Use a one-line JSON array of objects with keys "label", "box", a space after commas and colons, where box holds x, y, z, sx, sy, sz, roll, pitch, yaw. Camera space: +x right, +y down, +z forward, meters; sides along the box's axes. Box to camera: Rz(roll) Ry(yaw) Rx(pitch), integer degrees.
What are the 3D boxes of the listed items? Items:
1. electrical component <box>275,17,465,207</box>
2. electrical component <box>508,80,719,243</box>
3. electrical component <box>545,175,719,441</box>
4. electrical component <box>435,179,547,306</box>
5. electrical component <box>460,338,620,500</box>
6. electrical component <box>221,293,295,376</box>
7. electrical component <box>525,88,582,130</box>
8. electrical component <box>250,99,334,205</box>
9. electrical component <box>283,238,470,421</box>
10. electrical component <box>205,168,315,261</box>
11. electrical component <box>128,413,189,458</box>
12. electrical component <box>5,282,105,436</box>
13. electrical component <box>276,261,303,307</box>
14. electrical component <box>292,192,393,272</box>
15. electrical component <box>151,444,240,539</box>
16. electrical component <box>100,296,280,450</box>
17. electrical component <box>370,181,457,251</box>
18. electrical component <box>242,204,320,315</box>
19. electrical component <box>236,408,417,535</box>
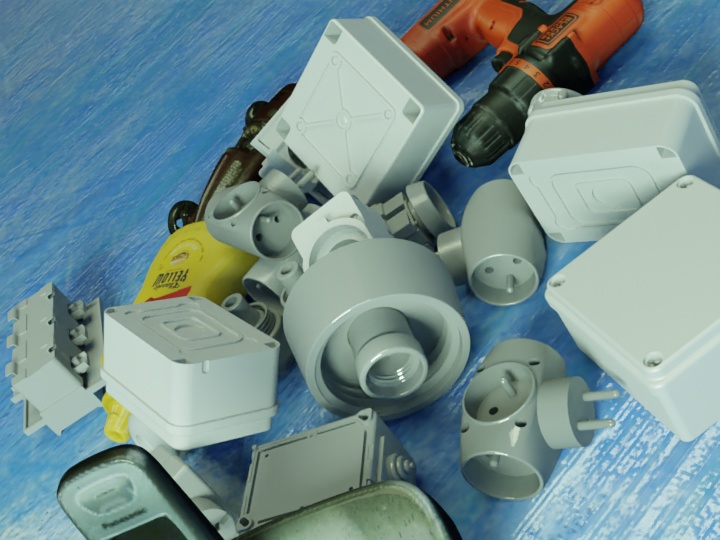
[{"label": "electrical component", "box": [0.005, -0.112, 0.796, 0.108, 0.056, 0.108, 48, 127, 22]}, {"label": "electrical component", "box": [0.159, -0.065, 0.658, 0.113, 0.078, 0.057, -3, 48, 40]}, {"label": "electrical component", "box": [0.172, 0.016, 0.564, 0.109, 0.056, 0.108, -37, 33, -2]}, {"label": "electrical component", "box": [0.076, -0.012, 0.697, 0.079, 0.044, 0.077, -20, 36, 23]}, {"label": "electrical component", "box": [0.098, 0.076, 0.567, 0.079, 0.044, 0.077, -11, 40, 32]}, {"label": "electrical component", "box": [-0.073, 0.043, 0.746, 0.043, 0.062, 0.043, -23, 35, 17]}, {"label": "electrical component", "box": [0.135, -0.091, 0.745, 0.048, 0.048, 0.062, -3, 52, 40]}, {"label": "electrical component", "box": [-0.029, -0.118, 0.901, 0.121, 0.079, 0.063, -53, 8, -25]}, {"label": "electrical component", "box": [0.013, 0.042, 0.634, 0.108, 0.108, 0.060, -31, 39, 8]}, {"label": "electrical component", "box": [-0.065, -0.047, 0.784, 0.079, 0.044, 0.077, -46, 31, -16]}, {"label": "electrical component", "box": [-0.124, 0.102, 0.738, 0.048, 0.048, 0.062, 7, 39, 46]}, {"label": "electrical component", "box": [-0.248, 0.067, 0.873, 0.079, 0.063, 0.121, -33, 33, 4]}, {"label": "electrical component", "box": [-0.034, 0.021, 0.739, 0.043, 0.062, 0.043, -24, 34, 17]}, {"label": "electrical component", "box": [0.000, 0.000, 0.702, 0.050, 0.056, 0.089, -37, 61, 14]}, {"label": "electrical component", "box": [-0.099, 0.150, 0.631, 0.047, 0.065, 0.077, -47, 35, -17]}, {"label": "electrical component", "box": [-0.110, 0.063, 0.691, 0.078, 0.057, 0.113, -8, 21, -37]}, {"label": "electrical component", "box": [0.034, -0.031, 0.759, 0.055, 0.048, 0.066, -34, 32, 17]}, {"label": "electrical component", "box": [-0.036, -0.005, 0.790, 0.079, 0.044, 0.077, 9, 53, 47]}, {"label": "electrical component", "box": [-0.009, 0.124, 0.587, 0.096, 0.061, 0.061, -21, 36, 22]}]
